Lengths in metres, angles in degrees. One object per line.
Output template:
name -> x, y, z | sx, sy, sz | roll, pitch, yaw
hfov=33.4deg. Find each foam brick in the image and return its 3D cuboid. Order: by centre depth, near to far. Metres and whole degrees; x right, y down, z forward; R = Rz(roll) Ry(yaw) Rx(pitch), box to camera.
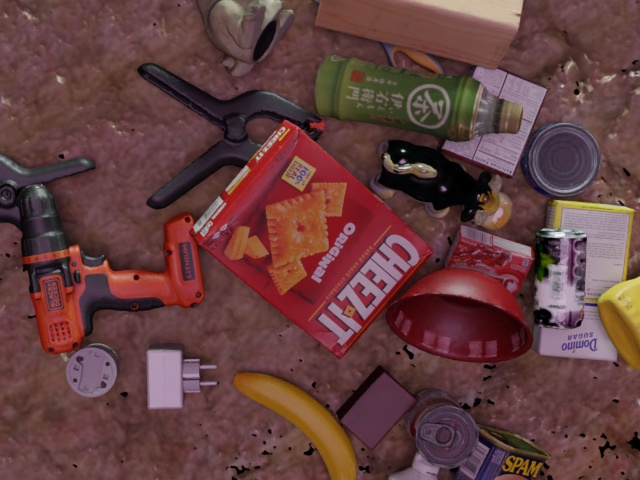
foam brick -> 0.063, 0.189, 1.207 | 0.053, 0.051, 0.078 | 43, 90, -3

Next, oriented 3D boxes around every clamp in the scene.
clamp -> -0.100, -0.109, 1.175 | 0.210, 0.036, 0.164 | 3, 78, -10
clamp -> -0.335, -0.059, 1.179 | 0.171, 0.039, 0.120 | 24, 85, -11

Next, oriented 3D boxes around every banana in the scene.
banana -> -0.016, 0.216, 1.211 | 0.069, 0.037, 0.198 | -37, 94, -1

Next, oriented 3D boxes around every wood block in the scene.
wood block -> 0.108, -0.264, 1.146 | 0.206, 0.090, 0.091 | 14, 69, -2

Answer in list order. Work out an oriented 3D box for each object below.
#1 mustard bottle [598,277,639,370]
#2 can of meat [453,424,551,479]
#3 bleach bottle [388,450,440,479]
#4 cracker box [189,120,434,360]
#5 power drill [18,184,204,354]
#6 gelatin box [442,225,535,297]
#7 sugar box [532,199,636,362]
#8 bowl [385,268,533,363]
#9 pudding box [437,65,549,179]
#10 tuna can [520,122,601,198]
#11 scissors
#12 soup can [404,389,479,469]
mustard bottle -> 0.403, 0.058, 1.195 | 0.191, 0.058, 0.096 | -32, 94, -23
can of meat -> 0.200, 0.262, 1.199 | 0.101, 0.058, 0.084 | 21, 96, -42
bleach bottle -> 0.073, 0.356, 1.205 | 0.102, 0.068, 0.251 | 19, 94, -6
cracker box -> -0.008, 0.001, 1.158 | 0.213, 0.072, 0.164 | 41, 91, -19
power drill -> -0.228, 0.020, 1.165 | 0.187, 0.057, 0.184 | -10, 95, -11
gelatin box -> 0.186, 0.031, 1.199 | 0.089, 0.030, 0.073 | 18, 122, -3
sugar box -> 0.298, 0.046, 1.214 | 0.093, 0.048, 0.176 | 6, 97, -3
bowl -> 0.156, 0.076, 1.172 | 0.162, 0.162, 0.055 | 18, 61, -4
pudding box -> 0.194, -0.136, 1.201 | 0.090, 0.039, 0.113 | 22, 94, -3
tuna can -> 0.273, -0.091, 1.210 | 0.086, 0.034, 0.086 | 0, 93, -3
scissors -> 0.073, -0.251, 1.199 | 0.201, 0.016, 0.096 | 43, 89, -5
soup can -> 0.133, 0.207, 1.186 | 0.068, 0.102, 0.068 | 0, 93, -3
